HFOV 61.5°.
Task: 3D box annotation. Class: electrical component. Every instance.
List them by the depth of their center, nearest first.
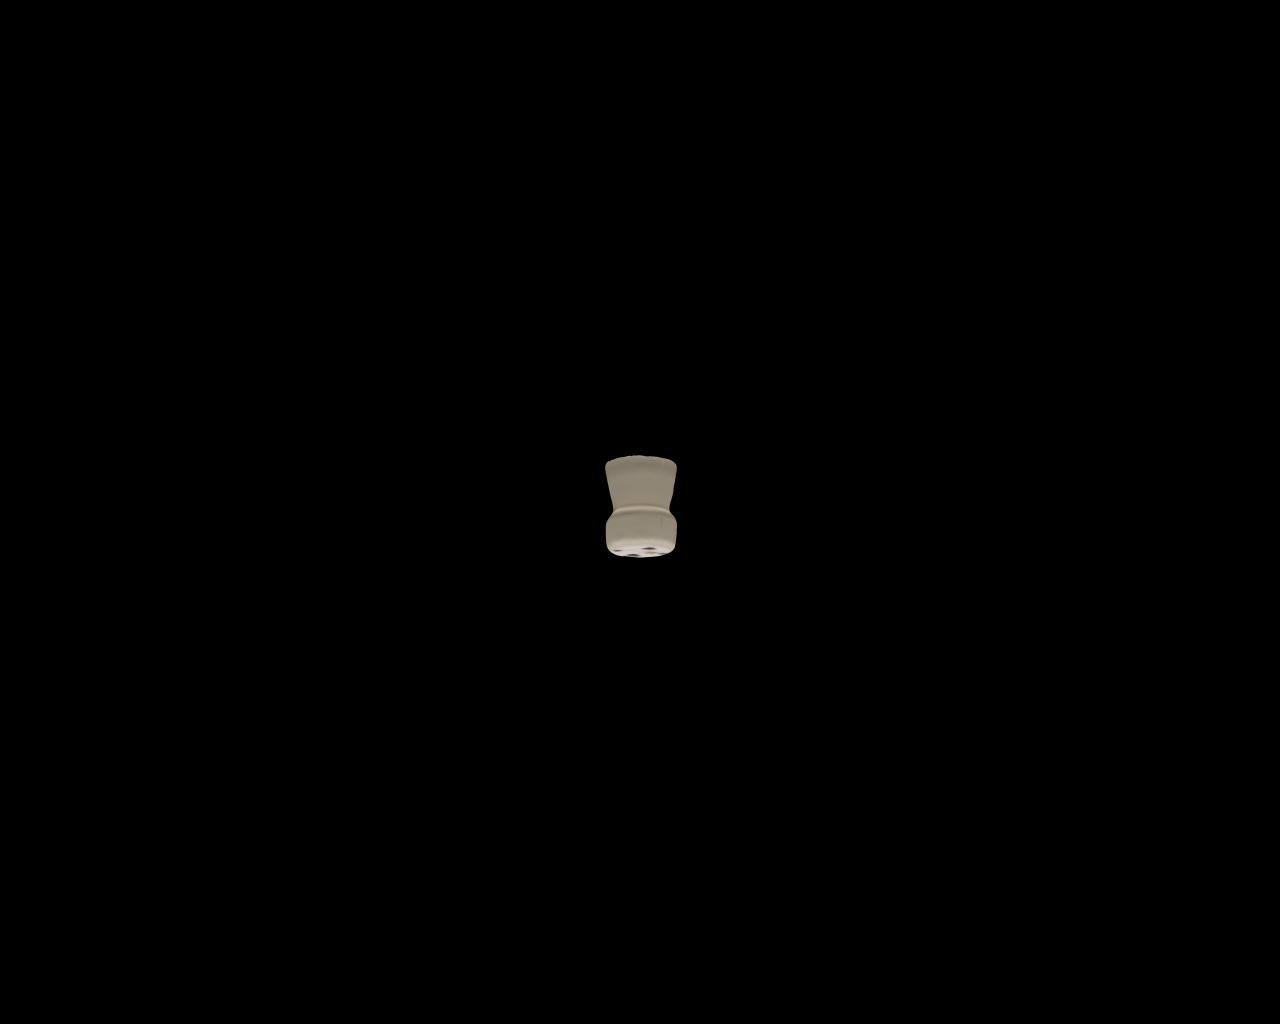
[{"bbox_3d":[0.001,-0.003,0.650,0.045,0.055,0.045,0,-14,0],"label":"electrical component"}]
